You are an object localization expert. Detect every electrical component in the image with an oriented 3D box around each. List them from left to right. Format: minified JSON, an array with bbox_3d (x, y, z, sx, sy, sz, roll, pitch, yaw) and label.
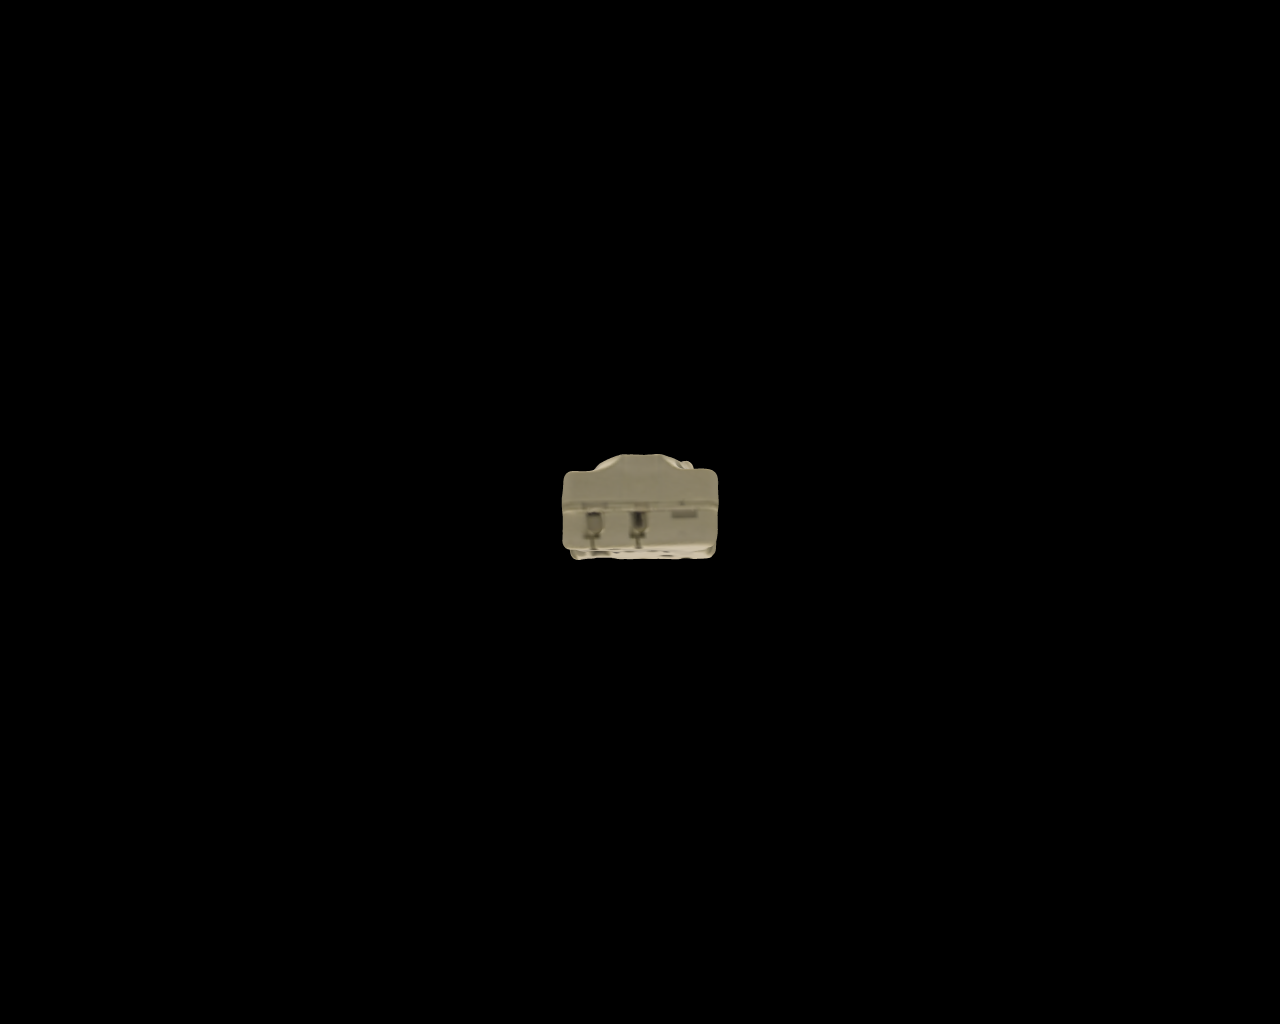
[{"bbox_3d":[0.001,-0.003,0.650,0.089,0.055,0.050,0,-11,2],"label":"electrical component"}]
